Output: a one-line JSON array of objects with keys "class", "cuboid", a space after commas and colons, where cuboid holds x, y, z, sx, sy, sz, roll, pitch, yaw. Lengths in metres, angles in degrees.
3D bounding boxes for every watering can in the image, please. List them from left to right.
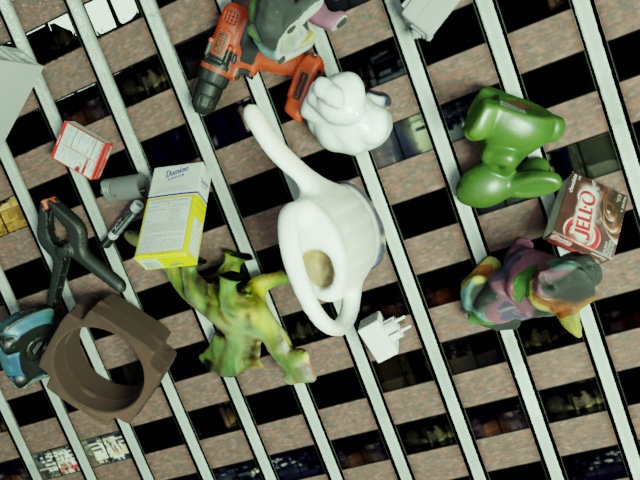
[{"class": "watering can", "cuboid": [0.002, -0.038, 0.759, 0.103, 0.227, 0.346, -13, 99, 31]}]

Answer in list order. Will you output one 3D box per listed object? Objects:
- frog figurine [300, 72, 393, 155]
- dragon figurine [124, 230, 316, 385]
[{"class": "frog figurine", "cuboid": [0.037, -0.181, 0.754, 0.137, 0.161, 0.121, 26, 107, 4]}, {"class": "dragon figurine", "cuboid": [-0.179, 0.136, 0.891, 0.412, 0.123, 0.239, 17, 111, 24]}]
